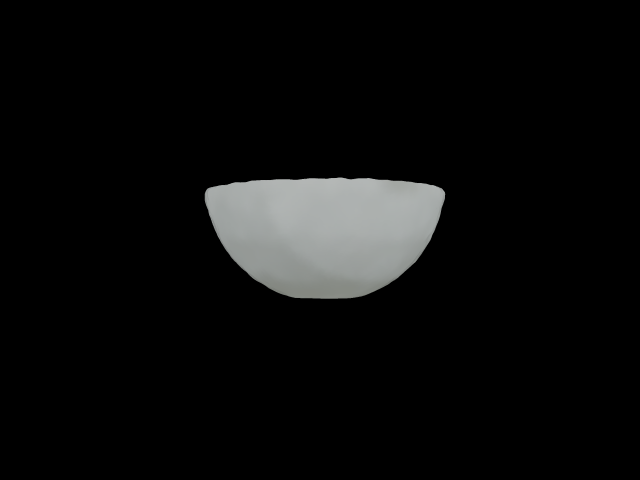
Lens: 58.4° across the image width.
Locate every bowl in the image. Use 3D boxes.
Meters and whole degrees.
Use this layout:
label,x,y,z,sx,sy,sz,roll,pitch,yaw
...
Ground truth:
label,x,y,z,sx,sy,sz,roll,pitch,yaw
bowl,0.004,0.001,0.400,0.167,0.075,0.167,0,0,0
